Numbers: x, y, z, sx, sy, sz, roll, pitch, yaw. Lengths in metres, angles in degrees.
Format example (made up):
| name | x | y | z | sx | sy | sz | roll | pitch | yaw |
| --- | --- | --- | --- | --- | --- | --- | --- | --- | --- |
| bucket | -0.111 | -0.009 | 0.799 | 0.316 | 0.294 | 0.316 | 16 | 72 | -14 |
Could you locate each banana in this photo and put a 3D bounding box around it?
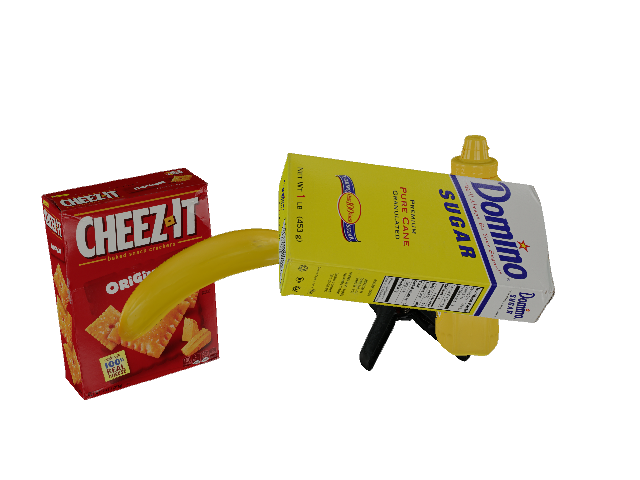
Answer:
| name | x | y | z | sx | sy | sz | roll | pitch | yaw |
| --- | --- | --- | --- | --- | --- | --- | --- | --- | --- |
| banana | -0.100 | 0.033 | 0.924 | 0.198 | 0.069 | 0.037 | -21 | 31 | 11 |

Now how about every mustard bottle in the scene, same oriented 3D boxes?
| name | x | y | z | sx | sy | sz | roll | pitch | yaw |
| --- | --- | --- | --- | --- | --- | --- | --- | --- | --- |
| mustard bottle | 0.135 | 0.000 | 0.962 | 0.058 | 0.192 | 0.096 | 1 | 18 | 4 |

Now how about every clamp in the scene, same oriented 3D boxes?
| name | x | y | z | sx | sy | sz | roll | pitch | yaw |
| --- | --- | --- | --- | --- | --- | --- | --- | --- | --- |
| clamp | 0.102 | 0.075 | 1.183 | 0.120 | 0.171 | 0.039 | 5 | -43 | -5 |

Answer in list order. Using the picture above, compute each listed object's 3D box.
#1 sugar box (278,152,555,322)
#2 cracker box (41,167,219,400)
| name | x | y | z | sx | sy | sz | roll | pitch | yaw |
| --- | --- | --- | --- | --- | --- | --- | --- | --- | --- |
| sugar box | 0.061 | -0.002 | 0.705 | 0.176 | 0.093 | 0.048 | 5 | -37 | -8 |
| cracker box | -0.197 | 0.045 | 1.140 | 0.163 | 0.214 | 0.072 | -14 | 25 | -28 |
